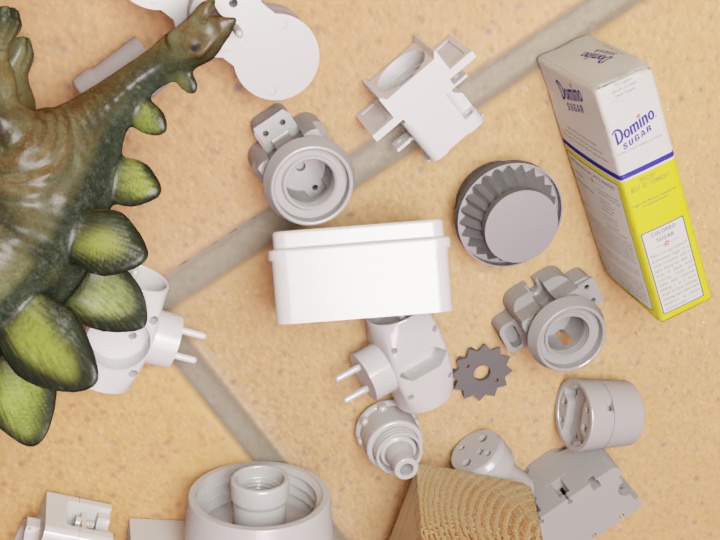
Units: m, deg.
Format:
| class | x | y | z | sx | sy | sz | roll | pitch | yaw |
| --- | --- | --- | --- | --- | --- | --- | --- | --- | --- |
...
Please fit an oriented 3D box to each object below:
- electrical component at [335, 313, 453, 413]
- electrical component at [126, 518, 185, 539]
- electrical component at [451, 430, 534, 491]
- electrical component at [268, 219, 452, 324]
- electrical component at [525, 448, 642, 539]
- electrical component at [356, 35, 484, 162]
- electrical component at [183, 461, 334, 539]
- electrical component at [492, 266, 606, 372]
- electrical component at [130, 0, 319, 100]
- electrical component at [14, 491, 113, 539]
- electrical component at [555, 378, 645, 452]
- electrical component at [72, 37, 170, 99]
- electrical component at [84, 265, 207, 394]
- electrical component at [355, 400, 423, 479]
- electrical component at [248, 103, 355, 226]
| class | x | y | z | sx | sy | sz | roll | pitch | yaw |
| --- | --- | --- | --- | --- | --- | --- | --- | --- | --- |
| electrical component | 0.020 | 0.066 | 0.756 | 0.079 | 0.043 | 0.077 | -28 | 118 | -15 |
| electrical component | -0.095 | 0.235 | 0.779 | 0.150 | 0.089 | 0.061 | 7 | 111 | -17 |
| electrical component | 0.101 | 0.155 | 0.820 | 0.045 | 0.045 | 0.055 | -35 | 117 | 2 |
| electrical component | 0.000 | 0.000 | 0.692 | 0.113 | 0.078 | 0.057 | -4 | 92 | -1 |
| electrical component | 0.162 | 0.177 | 0.840 | 0.089 | 0.055 | 0.050 | -35 | 117 | 2 |
| electrical component | 0.042 | -0.108 | 0.689 | 0.081 | 0.042 | 0.064 | -40 | 121 | 6 |
| electrical component | -0.070 | 0.172 | 0.751 | 0.108 | 0.108 | 0.060 | -2 | 108 | -14 |
| electrical component | 0.141 | 0.037 | 0.771 | 0.078 | 0.057 | 0.058 | -31 | 117 | 0 |
| electrical component | -0.082 | -0.149 | 0.620 | 0.138 | 0.073 | 0.052 | 35 | 101 | -25 |
| electrical component | -0.216 | 0.207 | 0.757 | 0.056 | 0.050 | 0.089 | 17 | 108 | -21 |
| electrical component | 0.183 | 0.109 | 0.817 | 0.047 | 0.055 | 0.055 | 0 | 113 | -19 |
| electrical component | -0.141 | -0.111 | 0.641 | 0.046 | 0.040 | 0.040 | -40 | 117 | -2 |
| electrical component | -0.141 | 0.042 | 0.706 | 0.079 | 0.044 | 0.077 | 17 | 108 | -21 |
| electrical component | 0.025 | 0.127 | 0.778 | 0.048 | 0.062 | 0.048 | -6 | 115 | -12 |
| electrical component | -0.036 | -0.062 | 0.680 | 0.058 | 0.057 | 0.078 | -34 | 117 | 2 |
